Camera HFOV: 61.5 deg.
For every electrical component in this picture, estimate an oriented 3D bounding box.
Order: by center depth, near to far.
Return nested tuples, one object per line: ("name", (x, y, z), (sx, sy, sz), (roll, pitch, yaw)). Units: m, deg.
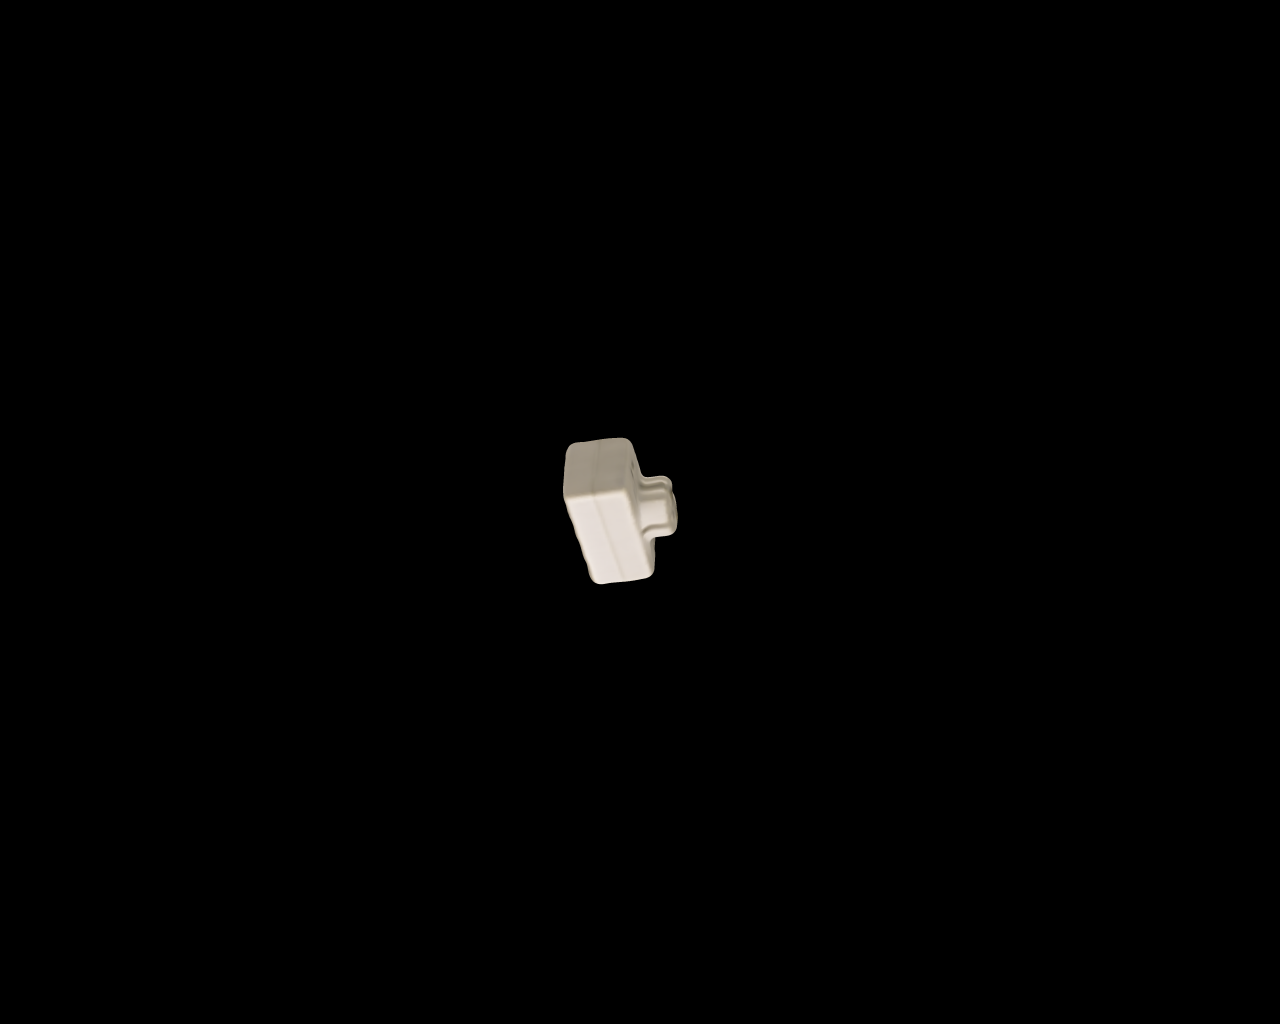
("electrical component", (0.001, -0.003, 0.650), (0.076, 0.047, 0.083), (-8, -43, 9))
